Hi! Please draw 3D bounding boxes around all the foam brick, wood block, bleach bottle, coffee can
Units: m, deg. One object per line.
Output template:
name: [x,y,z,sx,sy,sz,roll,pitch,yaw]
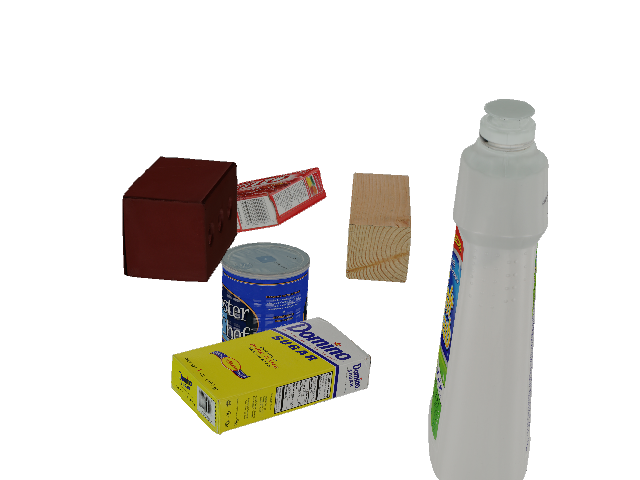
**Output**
foam brick: [-0.085,-0.015,0.656,0.051,0.053,0.078,6,24,8]
wood block: [0.089,-0.024,1.624,0.091,0.090,0.206,4,25,2]
bleach bottle: [0.106,0.031,0.663,0.068,0.251,0.102,3,30,5]
coffee can: [-0.065,0.085,1.253,0.103,0.140,0.103,2,20,-1]

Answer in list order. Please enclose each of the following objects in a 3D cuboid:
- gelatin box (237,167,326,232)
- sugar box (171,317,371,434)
gelatin box: [-0.052,-0.032,0.878,0.089,0.030,0.073,-8,15,37]
sugar box: [-0.047,0.128,1.048,0.175,0.048,0.093,-15,32,-32]
